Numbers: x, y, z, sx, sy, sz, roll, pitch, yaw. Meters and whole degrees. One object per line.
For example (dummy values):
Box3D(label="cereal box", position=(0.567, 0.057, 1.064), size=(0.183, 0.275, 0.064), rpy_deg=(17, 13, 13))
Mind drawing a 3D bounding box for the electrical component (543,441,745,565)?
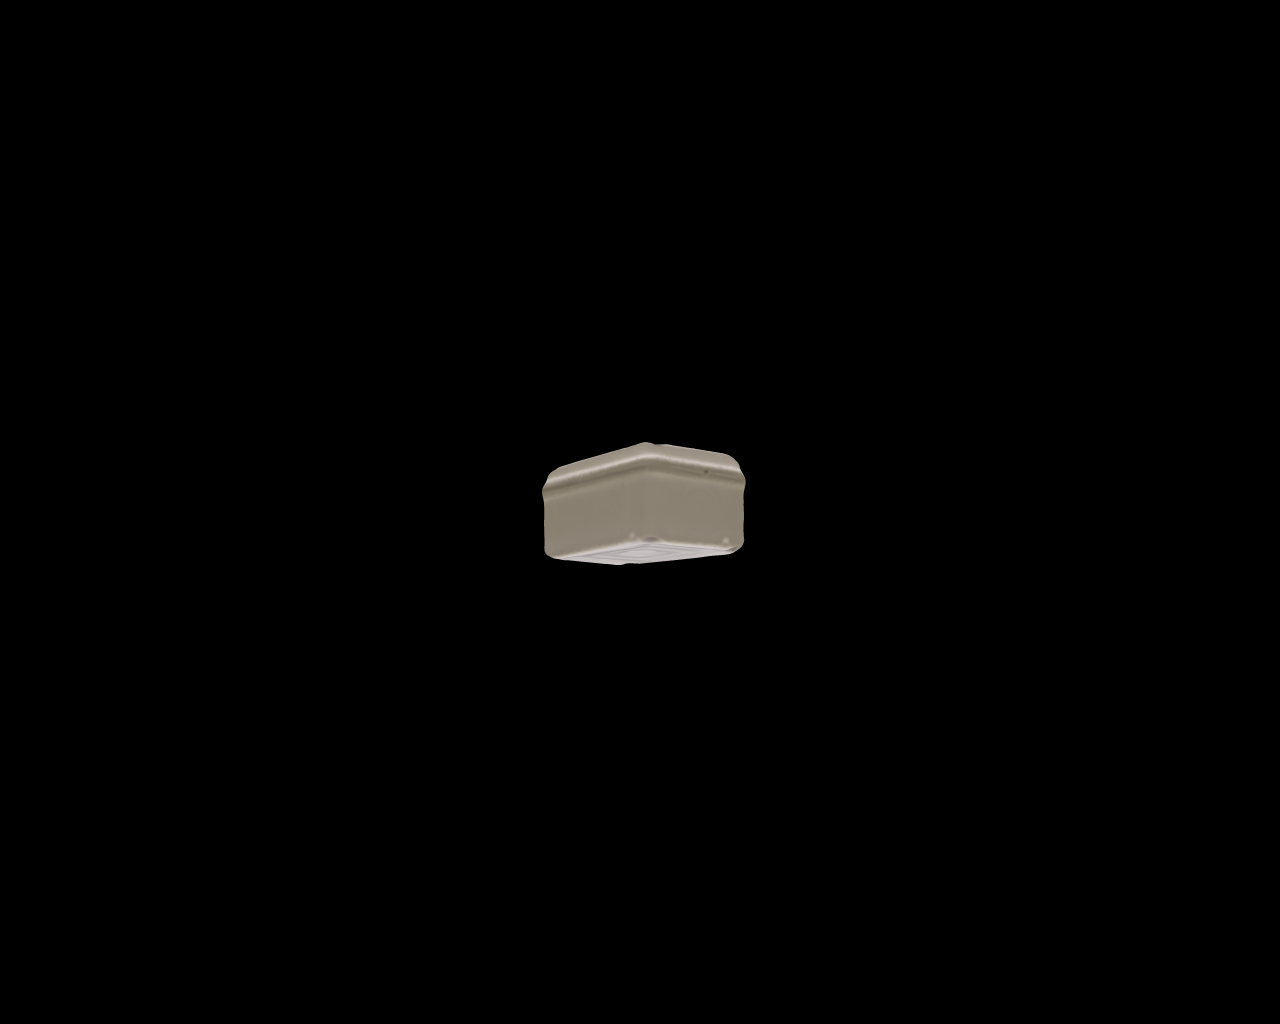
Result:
Box3D(label="electrical component", position=(0.001, -0.003, 0.650), size=(0.078, 0.057, 0.113), rpy_deg=(7, -11, -39))
